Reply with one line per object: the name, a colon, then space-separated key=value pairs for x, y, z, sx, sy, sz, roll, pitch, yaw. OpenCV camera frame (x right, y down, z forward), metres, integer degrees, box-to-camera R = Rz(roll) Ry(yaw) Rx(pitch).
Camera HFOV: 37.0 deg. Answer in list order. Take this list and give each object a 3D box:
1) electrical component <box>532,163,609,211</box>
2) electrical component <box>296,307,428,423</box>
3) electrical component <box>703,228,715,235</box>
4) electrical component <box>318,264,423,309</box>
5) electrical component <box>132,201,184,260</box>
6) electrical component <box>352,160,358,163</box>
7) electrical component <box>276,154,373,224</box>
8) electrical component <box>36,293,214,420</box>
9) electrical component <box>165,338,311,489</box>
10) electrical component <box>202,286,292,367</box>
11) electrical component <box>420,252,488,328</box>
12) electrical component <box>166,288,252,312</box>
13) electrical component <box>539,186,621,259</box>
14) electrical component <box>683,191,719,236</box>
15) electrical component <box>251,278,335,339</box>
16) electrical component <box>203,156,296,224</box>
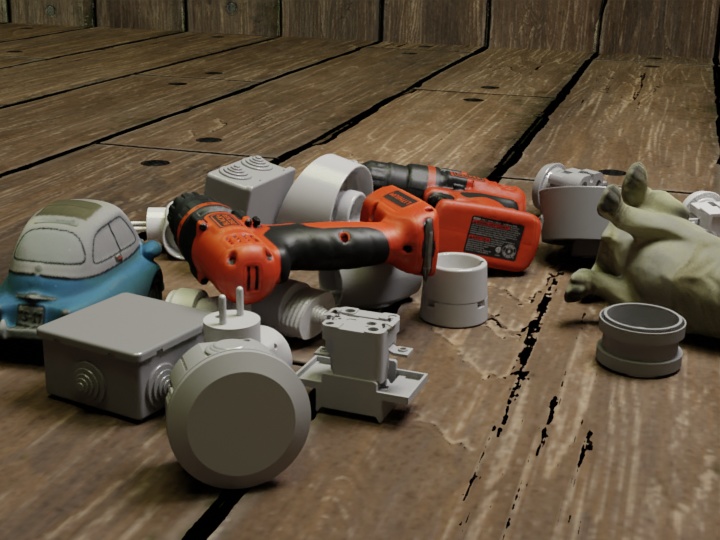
electrical component: x=0.224 y=-0.084 z=1.165 sx=0.057 sy=0.058 sz=0.078 roll=20 pitch=26 yaw=39
electrical component: x=0.000 y=0.059 z=0.701 sx=0.081 sy=0.063 sz=0.042 roll=7 pitch=18 yaw=19
electrical component: x=0.299 y=-0.028 z=1.018 sx=0.043 sy=0.043 sz=0.081 roll=-4 pitch=19 yaw=-15
electrical component: x=0.000 y=0.000 z=0.913 sx=0.077 sy=0.044 sz=0.079 roll=-9 pitch=21 yaw=-28
electrical component: x=-0.182 y=-0.042 z=1.032 sx=0.079 sy=0.043 sz=0.077 roll=0 pitch=18 yaw=-4
electrical component: x=-0.012 y=-0.086 z=1.147 sx=0.043 sy=0.062 sz=0.043 roll=1 pitch=18 yaw=0
electrical component: x=-0.031 y=-0.060 z=1.018 sx=0.064 sy=0.099 sz=0.099 roll=16 pitch=23 yaw=22
electrical component: x=-0.153 y=0.057 z=0.723 sx=0.100 sy=0.048 sz=0.100 roll=11 pitch=20 yaw=28
electrical component: x=-0.072 y=0.079 z=0.612 sx=0.080 sy=0.080 sz=0.051 roll=-4 pitch=14 yaw=-15
electrical component: x=-0.082 y=0.051 z=0.696 sx=0.043 sy=0.079 sz=0.077 roll=10 pitch=20 yaw=28
electrical component: x=0.077 y=0.015 z=0.867 sx=0.055 sy=0.047 sz=0.055 roll=1 pitch=18 yaw=0
electrical component: x=-0.112 y=0.037 z=0.793 sx=0.055 sy=0.045 sz=0.045 roll=4 pitch=18 yaw=12
electrical component: x=0.222 y=-0.042 z=1.015 sx=0.108 sy=0.060 sz=0.108 roll=4 pitch=-3 yaw=0
electrical component: x=0.357 y=-0.051 z=1.092 sx=0.066 sy=0.048 sz=0.055 roll=-3 pitch=26 yaw=-14
electrical component: x=-0.056 y=0.028 z=0.824 sx=0.081 sy=0.043 sz=0.043 roll=14 pitch=22 yaw=35
electrical component: x=-0.107 y=-0.052 z=0.982 sx=0.048 sy=0.099 sz=0.100 roll=21 pitch=23 yaw=17
